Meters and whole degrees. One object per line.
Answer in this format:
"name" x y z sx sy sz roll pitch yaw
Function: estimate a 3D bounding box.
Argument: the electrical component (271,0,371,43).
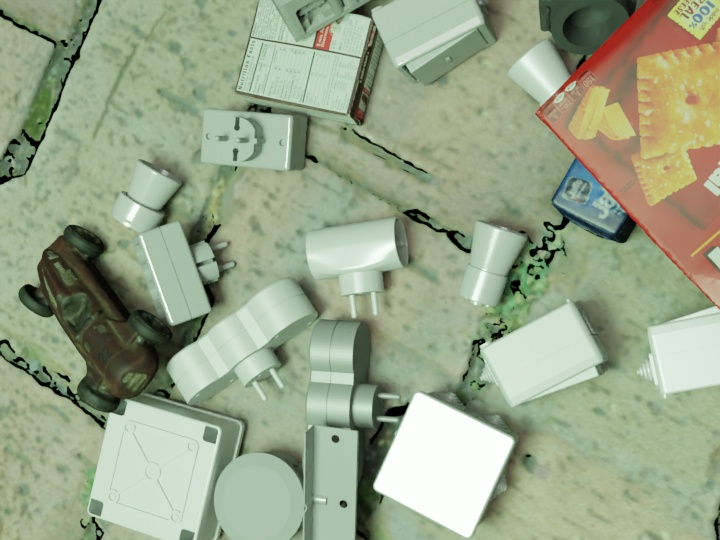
"electrical component" -0.014 -0.271 0.884 0.150 0.061 0.089 -30 66 1

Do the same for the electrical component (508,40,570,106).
"electrical component" 0.155 -0.146 0.861 0.044 0.044 0.065 -39 82 11

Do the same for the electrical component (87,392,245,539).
"electrical component" -0.167 0.171 0.931 0.109 0.056 0.108 13 91 17

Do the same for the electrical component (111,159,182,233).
"electrical component" -0.191 -0.064 0.958 0.045 0.045 0.055 31 96 16

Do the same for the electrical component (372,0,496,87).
"electrical component" 0.069 -0.198 0.878 0.096 0.062 0.061 -25 80 14

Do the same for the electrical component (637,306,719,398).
"electrical component" 0.254 0.058 0.807 0.096 0.062 0.061 -13 83 16

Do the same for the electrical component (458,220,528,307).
"electrical component" 0.104 -0.003 0.868 0.044 0.044 0.065 20 97 17

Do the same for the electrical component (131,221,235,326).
"electrical component" -0.147 -0.002 0.938 0.076 0.047 0.083 -20 94 -20

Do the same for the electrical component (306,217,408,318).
"electrical component" 0.000 0.000 0.897 0.077 0.043 0.079 -8 84 16

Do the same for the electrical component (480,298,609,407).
"electrical component" 0.141 0.071 0.840 0.096 0.062 0.061 -30 79 13

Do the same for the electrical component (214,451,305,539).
"electrical component" -0.078 0.192 0.905 0.080 0.051 0.080 -1 86 17

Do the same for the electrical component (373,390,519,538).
"electrical component" 0.071 0.153 0.864 0.100 0.048 0.099 25 94 17

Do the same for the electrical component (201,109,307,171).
"electrical component" -0.097 -0.111 0.913 0.083 0.076 0.047 7 99 17

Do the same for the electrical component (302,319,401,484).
"electrical component" -0.002 0.111 0.886 0.074 0.052 0.138 2 87 17

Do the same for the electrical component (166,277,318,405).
"electrical component" -0.092 0.075 0.916 0.138 0.052 0.073 -37 77 11
